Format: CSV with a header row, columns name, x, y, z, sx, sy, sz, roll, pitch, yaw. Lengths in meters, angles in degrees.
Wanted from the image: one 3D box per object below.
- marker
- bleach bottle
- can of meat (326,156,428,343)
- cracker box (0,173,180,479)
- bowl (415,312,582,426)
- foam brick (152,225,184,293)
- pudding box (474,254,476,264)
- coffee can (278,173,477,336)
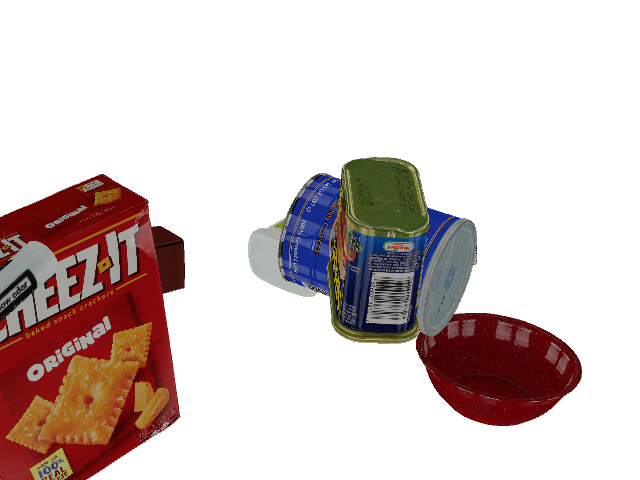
name,x,y,z,sx,sy,sz,roll,pitch,yaw
marker,-0.160,0.042,0.462,0.020,0.020,0.121,0,35,39
bleach bottle,0.030,-0.023,1.284,0.103,0.068,0.250,22,38,30
can of meat,0.037,0.004,0.697,0.057,0.084,0.102,3,32,-5
cracker box,-0.196,0.081,0.803,0.072,0.214,0.163,26,42,38
bowl,0.171,0.133,1.048,0.162,0.055,0.162,5,26,-2
foam brick,-0.177,0.023,1.034,0.078,0.051,0.053,-14,24,-29
pudding box,0.165,0.018,1.602,0.113,0.039,0.090,-16,26,-20
coffee can,0.049,0.011,0.916,0.140,0.103,0.102,20,8,24
